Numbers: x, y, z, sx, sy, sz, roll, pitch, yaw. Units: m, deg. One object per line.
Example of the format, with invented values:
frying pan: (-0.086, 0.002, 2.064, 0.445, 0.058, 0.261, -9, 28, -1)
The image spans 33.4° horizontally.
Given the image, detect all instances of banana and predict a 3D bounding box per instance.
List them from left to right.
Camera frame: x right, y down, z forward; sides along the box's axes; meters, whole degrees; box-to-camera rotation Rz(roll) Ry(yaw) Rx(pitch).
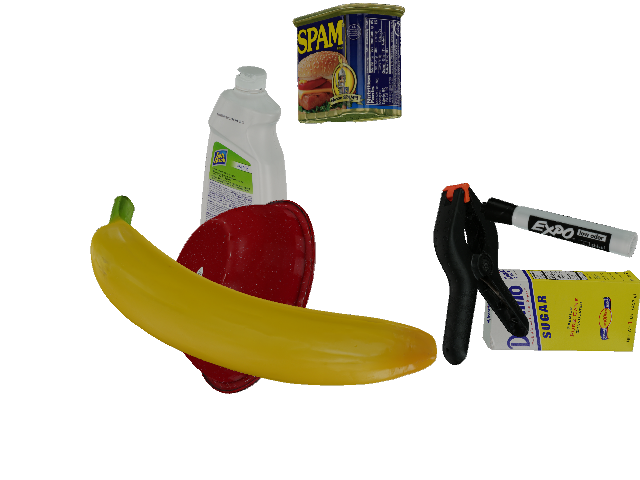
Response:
banana: (-0.043, 0.031, 0.519, 0.198, 0.069, 0.037, 25, -33, 21)

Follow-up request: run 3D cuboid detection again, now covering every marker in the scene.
marker: (0.178, -0.011, 0.808, 0.121, 0.020, 0.020, 16, 8, 29)

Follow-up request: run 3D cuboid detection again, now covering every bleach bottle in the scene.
bleach bottle: (-0.074, -0.056, 1.120, 0.103, 0.251, 0.068, 18, 27, 23)

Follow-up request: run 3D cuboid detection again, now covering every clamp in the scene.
clamp: (0.142, 0.034, 1.028, 0.039, 0.171, 0.120, -15, 9, 42)

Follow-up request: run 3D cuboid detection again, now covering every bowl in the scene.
bowl: (-0.073, 0.035, 0.831, 0.055, 0.162, 0.162, 23, -12, -31)

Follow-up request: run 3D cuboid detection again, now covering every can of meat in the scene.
can of meat: (0.021, -0.137, 0.843, 0.057, 0.084, 0.102, -3, 3, -31)

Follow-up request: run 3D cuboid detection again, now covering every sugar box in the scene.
sugar box: (0.287, 0.084, 1.276, 0.176, 0.093, 0.048, 0, 18, -5)
